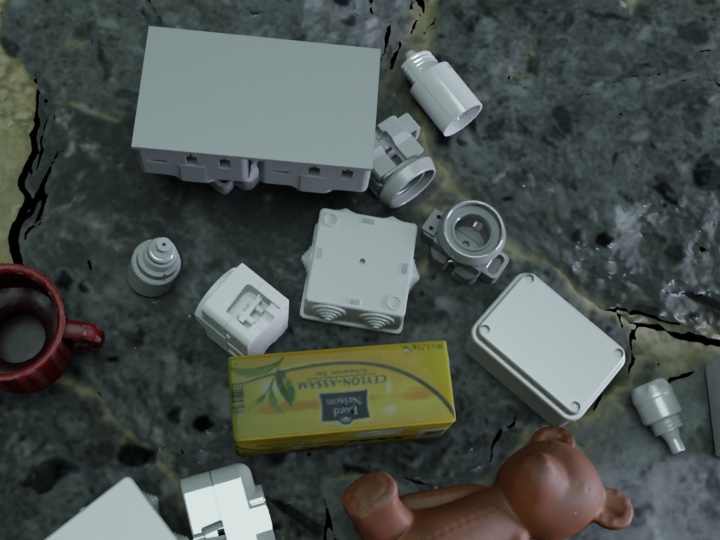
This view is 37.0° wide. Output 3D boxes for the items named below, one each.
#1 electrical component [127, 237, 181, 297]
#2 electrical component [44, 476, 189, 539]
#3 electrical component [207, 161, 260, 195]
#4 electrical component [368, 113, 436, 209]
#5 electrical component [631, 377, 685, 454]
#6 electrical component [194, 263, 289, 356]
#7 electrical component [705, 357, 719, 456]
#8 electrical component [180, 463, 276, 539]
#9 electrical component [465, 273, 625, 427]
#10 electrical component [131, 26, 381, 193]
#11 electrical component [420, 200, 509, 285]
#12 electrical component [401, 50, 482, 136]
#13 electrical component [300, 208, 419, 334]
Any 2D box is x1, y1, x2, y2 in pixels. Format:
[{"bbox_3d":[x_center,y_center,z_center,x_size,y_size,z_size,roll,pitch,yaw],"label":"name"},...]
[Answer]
[{"bbox_3d":[-0.167,-0.007,0.883,0.040,0.078,0.040,7,67,-18],"label":"electrical component"},{"bbox_3d":[-0.184,0.221,0.820,0.100,0.048,0.099,-38,78,-15],"label":"electrical component"},{"bbox_3d":[-0.102,-0.109,0.929,0.058,0.057,0.078,39,73,8],"label":"electrical component"},{"bbox_3d":[0.028,-0.091,0.934,0.078,0.058,0.057,-35,75,-14],"label":"electrical component"},{"bbox_3d":[0.252,0.122,0.894,0.035,0.035,0.061,-20,77,-11],"label":"electrical component"},{"bbox_3d":[-0.095,0.036,0.865,0.056,0.089,0.050,38,73,8],"label":"electrical component"},{"bbox_3d":[0.330,0.104,0.892,0.062,0.061,0.096,0,72,-4],"label":"electrical component"},{"bbox_3d":[-0.098,0.201,0.830,0.059,0.053,0.095,-14,74,-9],"label":"electrical component"},{"bbox_3d":[0.153,0.066,0.893,0.113,0.057,0.078,41,74,9],"label":"electrical component"},{"bbox_3d":[-0.082,-0.127,0.873,0.186,0.060,0.105,5,72,-3],"label":"electrical component"},{"bbox_3d":[0.092,-0.026,0.918,0.078,0.057,0.058,34,73,6],"label":"electrical component"},{"bbox_3d":[0.068,-0.165,0.968,0.043,0.043,0.081,-34,78,-14],"label":"electrical component"},{"bbox_3d":[0.000,0.000,0.906,0.100,0.048,0.099,10,71,-2],"label":"electrical component"}]
